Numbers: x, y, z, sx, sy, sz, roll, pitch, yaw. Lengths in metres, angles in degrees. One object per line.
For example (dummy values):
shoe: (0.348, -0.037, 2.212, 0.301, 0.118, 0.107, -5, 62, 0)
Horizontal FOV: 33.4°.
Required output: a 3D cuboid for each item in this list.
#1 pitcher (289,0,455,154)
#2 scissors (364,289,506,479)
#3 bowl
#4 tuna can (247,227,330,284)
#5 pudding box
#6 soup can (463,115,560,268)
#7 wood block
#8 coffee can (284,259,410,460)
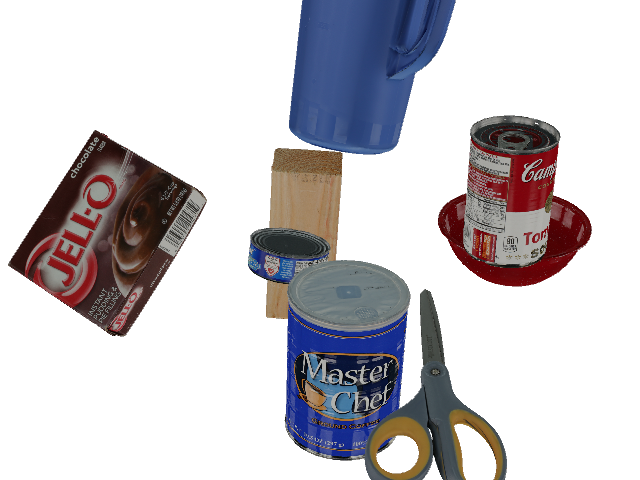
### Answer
pitcher: (0.047, -0.205, 0.992, 0.145, 0.243, 0.149, 11, 16, 2)
scissors: (0.061, 0.100, 0.715, 0.096, 0.016, 0.202, -9, 36, -11)
bowl: (0.206, 0.002, 1.145, 0.162, 0.055, 0.162, -1, 30, 0)
tuna can: (-0.034, 0.016, 1.135, 0.086, 0.034, 0.086, 8, 19, -3)
pudding box: (-0.144, -0.005, 0.725, 0.090, 0.113, 0.039, 30, -7, 19)
soup can: (0.148, -0.038, 0.835, 0.068, 0.102, 0.068, 0, 28, 0)
wood block: (-0.022, -0.008, 1.397, 0.090, 0.206, 0.091, 4, 24, -1)
coffee can: (0.021, 0.102, 0.920, 0.103, 0.140, 0.103, 2, 29, -1)
